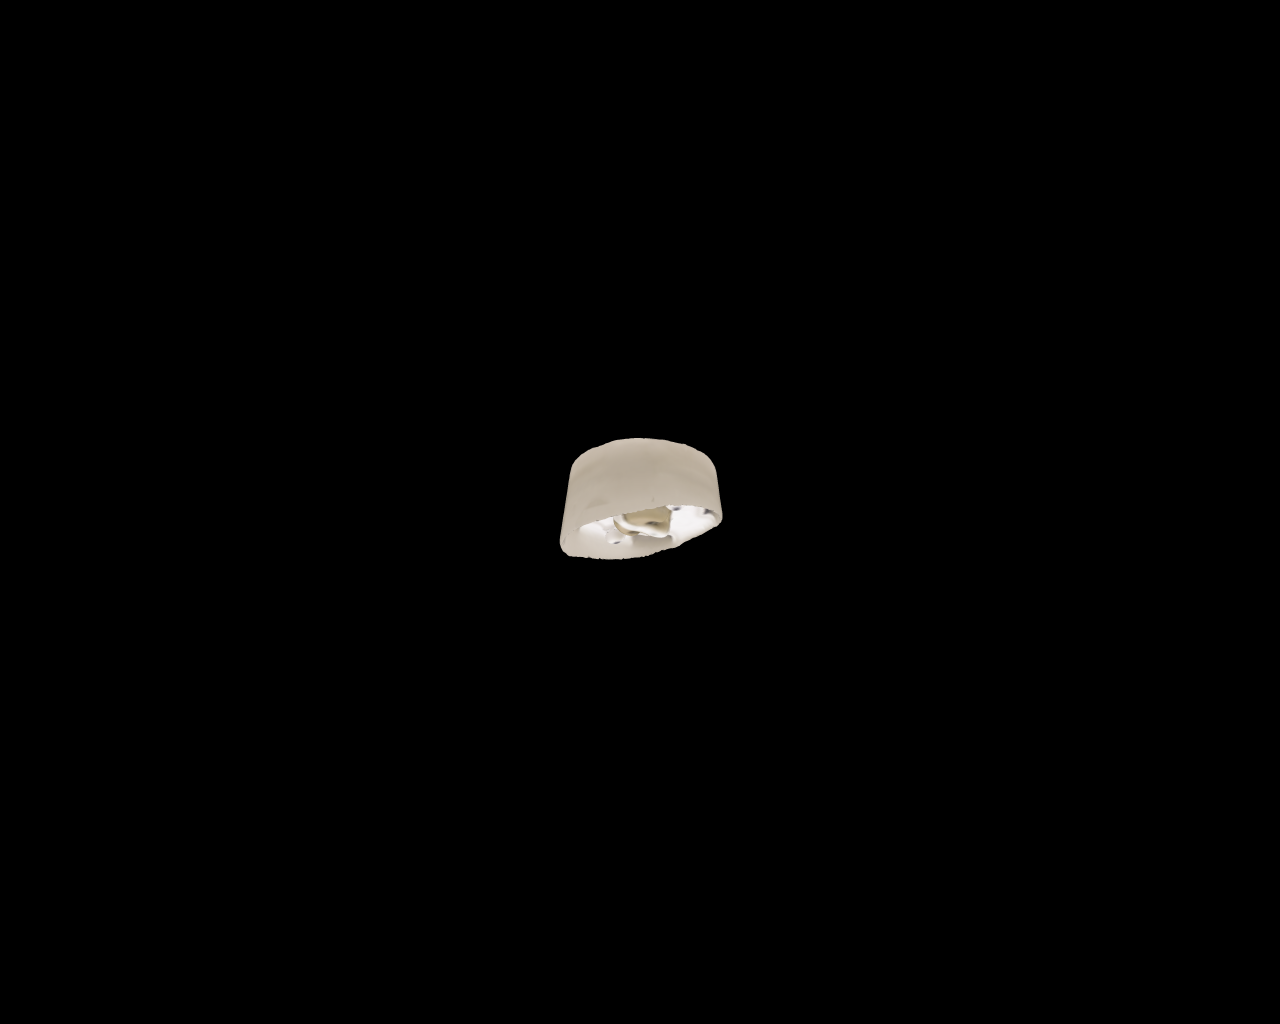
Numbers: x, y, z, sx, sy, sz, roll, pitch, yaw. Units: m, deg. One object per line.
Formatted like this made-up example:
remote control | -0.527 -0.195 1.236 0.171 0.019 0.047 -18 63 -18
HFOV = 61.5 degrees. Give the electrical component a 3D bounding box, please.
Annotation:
electrical component | 0.001 -0.003 0.650 0.099 0.064 0.099 0 -26 0
